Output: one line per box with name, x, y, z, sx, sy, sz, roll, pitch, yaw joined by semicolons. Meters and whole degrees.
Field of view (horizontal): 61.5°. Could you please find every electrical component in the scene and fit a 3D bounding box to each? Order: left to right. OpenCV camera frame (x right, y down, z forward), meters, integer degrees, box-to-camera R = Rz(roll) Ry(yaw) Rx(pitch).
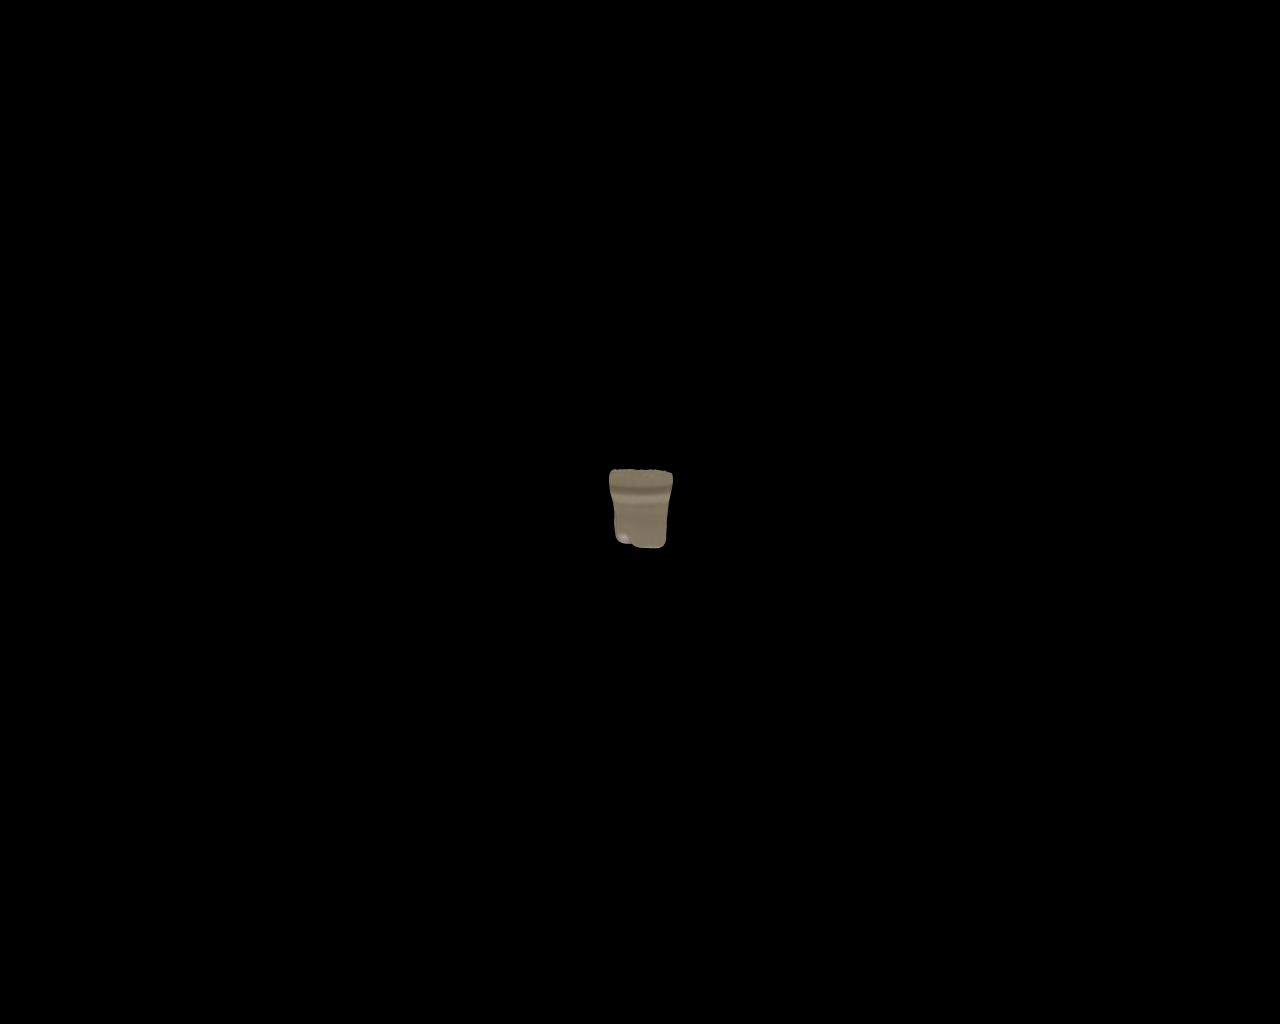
electrical component;0.001;-0.003;0.650;0.040;0.046;0.040;0;7;0
